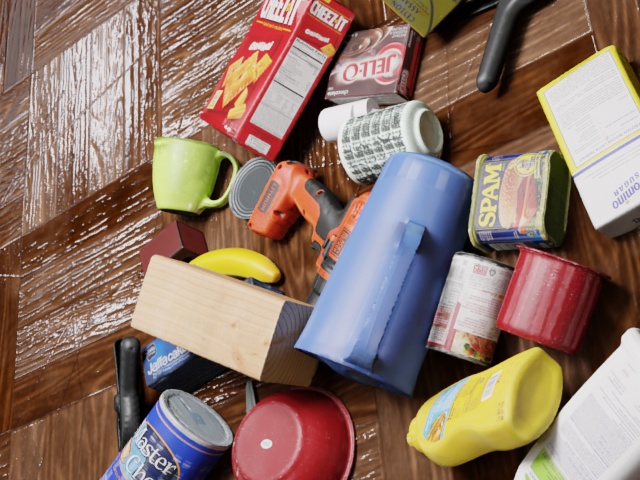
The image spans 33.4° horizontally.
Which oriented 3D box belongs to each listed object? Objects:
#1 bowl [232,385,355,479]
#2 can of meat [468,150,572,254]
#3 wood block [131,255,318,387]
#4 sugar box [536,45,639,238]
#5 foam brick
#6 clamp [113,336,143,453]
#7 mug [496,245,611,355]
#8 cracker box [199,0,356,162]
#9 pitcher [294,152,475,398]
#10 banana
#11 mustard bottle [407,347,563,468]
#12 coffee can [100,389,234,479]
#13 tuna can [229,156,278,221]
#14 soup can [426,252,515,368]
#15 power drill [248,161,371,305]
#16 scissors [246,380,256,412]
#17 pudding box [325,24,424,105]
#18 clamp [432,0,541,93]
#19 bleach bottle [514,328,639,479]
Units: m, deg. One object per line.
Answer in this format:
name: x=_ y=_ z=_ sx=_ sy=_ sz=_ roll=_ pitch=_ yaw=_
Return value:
bowl: x=-0.043 y=0.230 z=1.179 sx=0.162 sy=0.055 sz=0.162 roll=-18 pitch=57 yaw=29
can of meat: x=0.205 y=-0.039 z=1.088 sx=0.084 sy=0.057 sz=0.102 roll=-4 pitch=69 yaw=39
wood block: x=-0.103 y=0.089 z=1.201 sx=0.206 sy=0.090 sz=0.090 roll=16 pitch=88 yaw=38
sugar box: x=0.287 y=-0.097 z=1.048 sx=0.093 sy=0.048 sz=0.176 roll=-33 pitch=56 yaw=28
foam brick: x=-0.196 y=0.021 z=1.431 sx=0.078 sy=0.052 sz=0.051 roll=-39 pitch=50 yaw=24
clamp: x=-0.245 y=0.202 z=1.369 sx=0.120 sy=0.039 sz=0.171 roll=124 pitch=140 yaw=-72
mug: x=0.215 y=0.057 z=1.022 sx=0.117 sy=0.093 sz=0.081 roll=-161 pitch=90 yaw=-76
cracker box: x=-0.061 y=-0.222 z=1.376 sx=0.214 sy=0.072 sz=0.164 roll=-61 pitch=27 yaw=4
pitcher: x=0.079 y=0.033 z=1.114 sx=0.149 sy=0.144 sz=0.243 roll=14 pitch=78 yaw=49
banana: x=-0.127 y=0.045 z=1.372 sx=0.198 sy=0.037 sz=0.069 roll=-21 pitch=75 yaw=36
mustard bottle: x=0.144 y=0.170 z=1.022 sx=0.192 sy=0.058 sz=0.096 roll=-35 pitch=19 yaw=51
coffee can: x=-0.184 y=0.264 z=1.274 sx=0.140 sy=0.102 sz=0.103 roll=-53 pitch=45 yaw=10
tuna can: x=-0.075 y=-0.062 z=1.371 sx=0.086 sy=0.033 sz=0.086 roll=-19 pitch=59 yaw=36
soup can: x=0.153 y=0.070 z=1.073 sx=0.069 sy=0.068 sz=0.102 roll=13 pitch=84 yaw=45
power drill: x=-0.008 y=0.002 z=1.266 sx=0.188 sy=0.057 sz=0.184 roll=39 pitch=104 yaw=43
scissors: x=-0.087 y=0.271 z=1.243 sx=0.096 sy=0.016 sz=0.202 roll=-41 pitch=49 yaw=22
pudding box: x=0.067 y=-0.211 z=1.305 sx=0.114 sy=0.039 sz=0.090 roll=0 pitch=71 yaw=42
clamp: x=0.213 y=-0.271 z=1.197 sx=0.210 sy=0.036 sz=0.165 roll=-44 pitch=44 yaw=21
bleach bottle: x=0.228 y=0.200 z=0.954 sx=0.251 sy=0.068 sz=0.103 roll=-49 pitch=43 yaw=18
